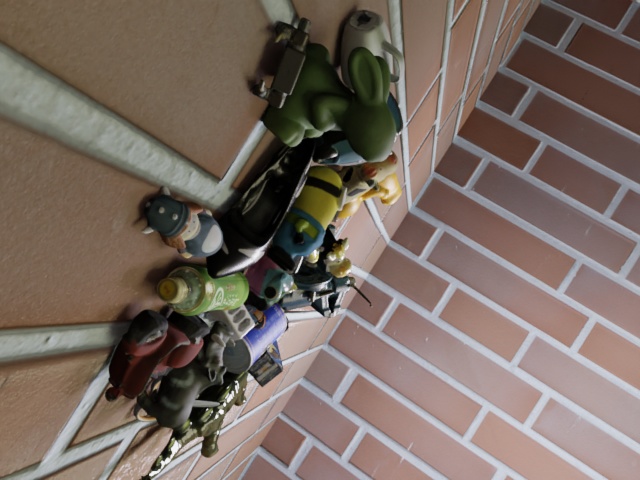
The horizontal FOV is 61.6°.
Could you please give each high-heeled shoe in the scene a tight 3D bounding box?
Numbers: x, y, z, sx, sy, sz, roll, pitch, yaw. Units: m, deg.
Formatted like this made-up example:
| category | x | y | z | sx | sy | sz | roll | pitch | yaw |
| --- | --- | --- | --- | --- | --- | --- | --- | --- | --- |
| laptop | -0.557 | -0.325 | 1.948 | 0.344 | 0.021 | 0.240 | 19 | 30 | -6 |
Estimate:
| category | x | y | z | sx | sy | sz | roll | pitch | yaw |
| --- | --- | --- | --- | --- | --- | --- | --- | --- | --- |
| high-heeled shoe | -0.076 | -0.052 | 0.775 | 0.145 | 0.086 | 0.249 | -43 | -163 | 38 |

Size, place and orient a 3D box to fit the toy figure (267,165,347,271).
| category | x | y | z | sx | sy | sz | roll | pitch | yaw |
| --- | --- | --- | --- | --- | --- | --- | --- | --- | --- |
| toy figure | -0.022 | -0.039 | 0.863 | 0.180 | 0.082 | 0.089 | -55 | 130 | -20 |

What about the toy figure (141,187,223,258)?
| category | x | y | z | sx | sy | sz | roll | pitch | yaw |
| --- | --- | --- | --- | --- | --- | --- | --- | --- | --- |
| toy figure | -0.161 | -0.017 | 0.652 | 0.154 | 0.058 | 0.064 | 56 | 28 | -75 |

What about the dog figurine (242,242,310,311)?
| category | x | y | z | sx | sy | sz | roll | pitch | yaw |
| --- | --- | --- | --- | --- | --- | --- | --- | --- | --- |
| dog figurine | -0.081 | 0.045 | 1.010 | 0.191 | 0.108 | 0.219 | -59 | 172 | -4 |

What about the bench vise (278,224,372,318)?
| category | x | y | z | sx | sy | sz | roll | pitch | yaw |
| --- | --- | --- | --- | --- | --- | --- | --- | --- | --- |
| bench vise | 0.001 | 0.060 | 1.179 | 0.223 | 0.129 | 0.240 | -2 | 113 | -25 |

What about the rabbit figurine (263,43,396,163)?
| category | x | y | z | sx | sy | sz | roll | pitch | yaw |
| --- | --- | --- | --- | --- | --- | --- | --- | --- | --- |
| rabbit figurine | 0.037 | -0.182 | 0.737 | 0.159 | 0.170 | 0.121 | -61 | 168 | 19 |

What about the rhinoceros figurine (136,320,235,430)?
| category | x | y | z | sx | sy | sz | roll | pitch | yaw |
| --- | --- | --- | --- | --- | --- | --- | --- | --- | --- |
| rhinoceros figurine | -0.214 | 0.216 | 0.881 | 0.190 | 0.112 | 0.073 | -60 | 165 | -8 |

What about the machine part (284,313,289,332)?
| category | x | y | z | sx | sy | sz | roll | pitch | yaw |
| --- | --- | --- | --- | --- | --- | --- | --- | --- | --- |
| machine part | -0.105 | 0.174 | 1.239 | 0.084 | 0.039 | 0.138 | -32 | 144 | -12 |

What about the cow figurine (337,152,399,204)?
| category | x | y | z | sx | sy | sz | roll | pitch | yaw |
| --- | --- | --- | --- | --- | --- | --- | --- | --- | --- |
| cow figurine | 0.083 | -0.134 | 1.125 | 0.195 | 0.085 | 0.127 | -28 | -173 | 45 |

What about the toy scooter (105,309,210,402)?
| category | x | y | z | sx | sy | sz | roll | pitch | yaw |
| --- | --- | --- | --- | --- | --- | --- | --- | --- | --- |
| toy scooter | -0.236 | 0.163 | 0.758 | 0.135 | 0.075 | 0.183 | -58 | 165 | 0 |

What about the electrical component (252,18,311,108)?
| category | x | y | z | sx | sy | sz | roll | pitch | yaw |
| --- | --- | --- | --- | --- | --- | --- | --- | --- | --- |
| electrical component | -0.045 | -0.214 | 0.649 | 0.078 | 0.045 | 0.102 | -90 | -157 | -55 |

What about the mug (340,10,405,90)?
| category | x | y | z | sx | sy | sz | roll | pitch | yaw |
| --- | --- | --- | --- | --- | --- | --- | --- | --- | --- |
| mug | 0.078 | -0.285 | 0.817 | 0.081 | 0.110 | 0.107 | -45 | 152 | -17 |

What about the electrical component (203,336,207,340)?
| category | x | y | z | sx | sy | sz | roll | pitch | yaw |
| --- | --- | --- | --- | --- | --- | --- | --- | --- | --- |
| electrical component | -0.221 | 0.220 | 1.014 | 0.075 | 0.048 | 0.119 | -53 | 167 | -18 |

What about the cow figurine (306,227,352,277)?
| category | x | y | z | sx | sy | sz | roll | pitch | yaw |
| --- | --- | --- | --- | --- | --- | --- | --- | --- | --- |
| cow figurine | 0.000 | -0.004 | 1.042 | 0.068 | 0.167 | 0.098 | -44 | 164 | -32 |

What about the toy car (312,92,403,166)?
| category | x | y | z | sx | sy | sz | roll | pitch | yaw |
| --- | --- | --- | --- | --- | --- | --- | --- | --- | --- |
| toy car | 0.060 | -0.168 | 0.884 | 0.162 | 0.109 | 0.102 | -23 | 154 | 9 |

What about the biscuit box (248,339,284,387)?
| category | x | y | z | sx | sy | sz | roll | pitch | yaw |
| --- | --- | --- | --- | --- | --- | --- | --- | --- | --- |
| biscuit box | -0.131 | 0.254 | 1.215 | 0.063 | 0.059 | 0.203 | -39 | -167 | -1 |

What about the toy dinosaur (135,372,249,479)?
| category | x | y | z | sx | sy | sz | roll | pitch | yaw |
| --- | --- | --- | --- | --- | --- | --- | --- | --- | --- |
| toy dinosaur | -0.247 | 0.364 | 1.162 | 0.471 | 0.105 | 0.198 | -56 | 164 | -54 |

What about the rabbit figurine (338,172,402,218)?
| category | x | y | z | sx | sy | sz | roll | pitch | yaw |
| --- | --- | --- | --- | --- | --- | --- | --- | --- | --- |
| rabbit figurine | 0.101 | -0.119 | 1.297 | 0.173 | 0.122 | 0.162 | -38 | 164 | -1 |
